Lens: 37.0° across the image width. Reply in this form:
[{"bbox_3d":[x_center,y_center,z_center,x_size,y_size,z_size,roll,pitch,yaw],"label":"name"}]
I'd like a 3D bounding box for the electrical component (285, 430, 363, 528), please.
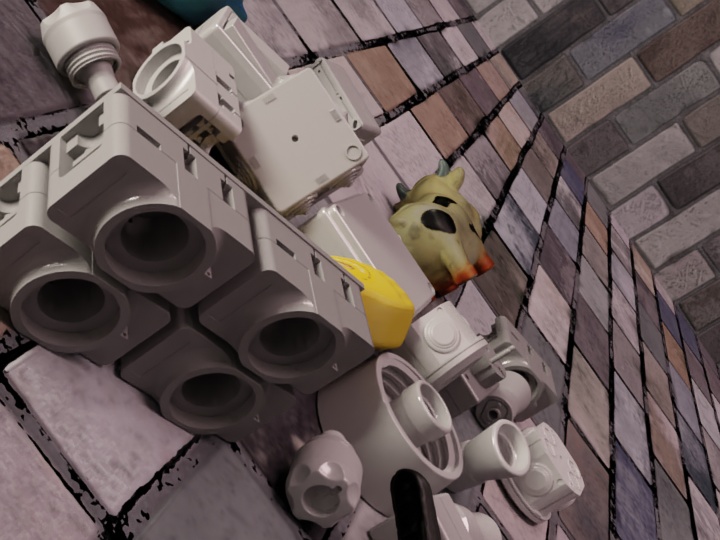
[{"bbox_3d":[-0.020,0.118,0.632,0.043,0.043,0.062,50,18,-15],"label":"electrical component"}]

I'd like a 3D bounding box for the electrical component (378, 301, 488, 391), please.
[{"bbox_3d":[0.057,0.066,0.851,0.051,0.080,0.080,53,18,10],"label":"electrical component"}]

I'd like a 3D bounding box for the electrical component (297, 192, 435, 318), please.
[{"bbox_3d":[0.000,0.000,0.855,0.108,0.056,0.109,56,19,1],"label":"electrical component"}]

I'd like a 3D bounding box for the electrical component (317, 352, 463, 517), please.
[{"bbox_3d":[0.028,0.107,0.737,0.108,0.060,0.108,47,20,-24],"label":"electrical component"}]

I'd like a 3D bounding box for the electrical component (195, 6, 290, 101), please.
[{"bbox_3d":[-0.098,-0.158,0.872,0.096,0.061,0.061,49,20,-20],"label":"electrical component"}]

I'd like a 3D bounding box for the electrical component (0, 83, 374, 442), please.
[{"bbox_3d":[-0.090,0.009,0.543,0.186,0.105,0.060,40,24,-39],"label":"electrical component"}]

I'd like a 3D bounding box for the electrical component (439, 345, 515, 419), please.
[{"bbox_3d":[0.100,0.086,0.926,0.047,0.076,0.083,58,19,7],"label":"electrical component"}]

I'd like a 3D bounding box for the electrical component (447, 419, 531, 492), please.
[{"bbox_3d":[0.091,0.145,0.821,0.044,0.065,0.044,29,46,-35],"label":"electrical component"}]

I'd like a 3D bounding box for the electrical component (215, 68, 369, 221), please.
[{"bbox_3d":[-0.052,-0.093,0.817,0.099,0.100,0.048,56,-14,2],"label":"electrical component"}]

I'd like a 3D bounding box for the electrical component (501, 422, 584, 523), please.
[{"bbox_3d":[0.158,0.178,0.952,0.080,0.051,0.080,48,20,-23],"label":"electrical component"}]

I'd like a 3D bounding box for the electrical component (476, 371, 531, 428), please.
[{"bbox_3d":[0.131,0.123,0.995,0.044,0.044,0.065,56,23,1],"label":"electrical component"}]

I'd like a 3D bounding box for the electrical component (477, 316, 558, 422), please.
[{"bbox_3d":[0.150,0.101,1.062,0.089,0.050,0.055,48,20,-23],"label":"electrical component"}]

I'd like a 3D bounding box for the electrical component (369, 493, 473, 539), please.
[{"bbox_3d":[0.037,0.179,0.661,0.065,0.047,0.077,62,20,19],"label":"electrical component"}]

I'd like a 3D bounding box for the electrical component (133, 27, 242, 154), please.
[{"bbox_3d":[-0.125,-0.126,0.770,0.056,0.050,0.089,41,24,-38],"label":"electrical component"}]

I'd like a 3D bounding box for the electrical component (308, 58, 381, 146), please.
[{"bbox_3d":[-0.026,-0.143,1.021,0.096,0.062,0.061,60,19,12],"label":"electrical component"}]

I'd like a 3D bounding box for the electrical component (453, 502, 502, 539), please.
[{"bbox_3d":[0.064,0.182,0.728,0.055,0.045,0.045,32,30,-49],"label":"electrical component"}]

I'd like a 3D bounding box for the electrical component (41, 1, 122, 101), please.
[{"bbox_3d":[-0.172,-0.135,0.681,0.062,0.043,0.043,61,19,12],"label":"electrical component"}]
